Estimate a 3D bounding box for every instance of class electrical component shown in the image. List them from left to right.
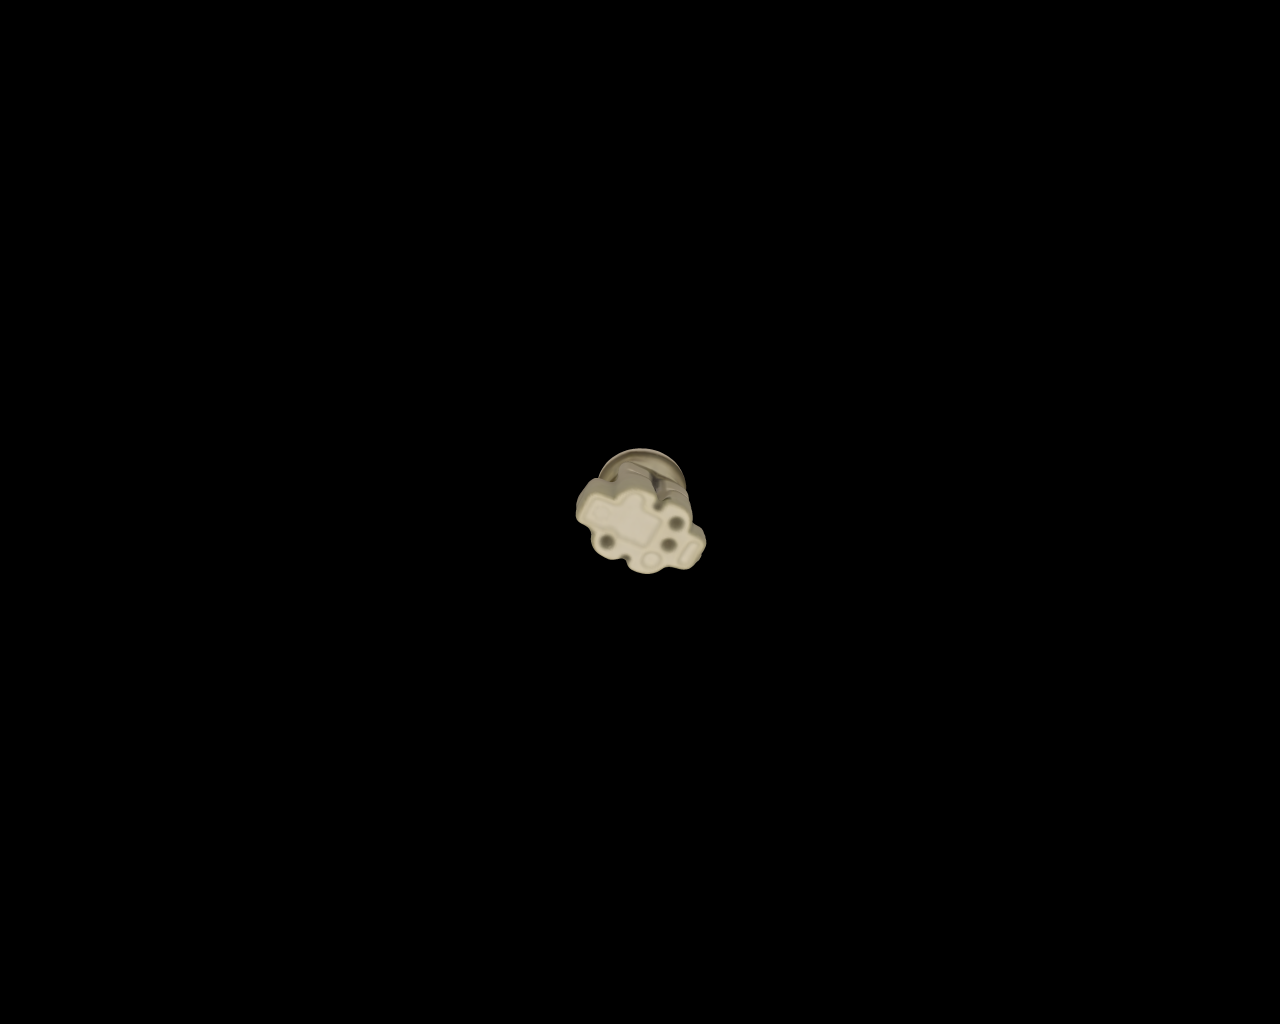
[{"bbox_3d":[0.001,-0.003,0.650,0.078,0.058,0.057,25,27,-14],"label":"electrical component"}]
